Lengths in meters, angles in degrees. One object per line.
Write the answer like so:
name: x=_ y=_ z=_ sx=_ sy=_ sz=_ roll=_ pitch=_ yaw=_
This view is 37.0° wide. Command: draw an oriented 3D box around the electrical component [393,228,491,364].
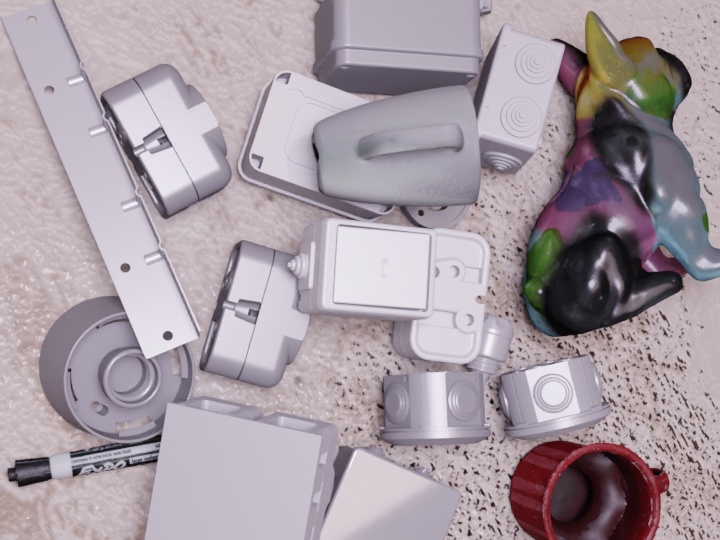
electrical component: x=0.058 y=0.020 z=0.795 sx=0.054 sy=0.059 sz=0.095 roll=8 pitch=85 yaw=-14

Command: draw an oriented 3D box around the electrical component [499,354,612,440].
electrical component: x=0.144 y=0.095 z=0.805 sx=0.080 sy=0.080 sz=0.051 roll=-12 pitch=85 yaw=-15

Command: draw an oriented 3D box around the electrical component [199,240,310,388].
electrical component: x=-0.071 y=0.033 z=0.763 sx=0.059 sy=0.054 sz=0.095 roll=17 pitch=83 yaw=-13

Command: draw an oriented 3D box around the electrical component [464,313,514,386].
electrical component: x=0.094 y=0.065 z=0.816 sx=0.035 sy=0.035 sz=0.061 roll=16 pitch=85 yaw=-14

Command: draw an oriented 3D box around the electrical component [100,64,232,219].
electrical component: x=-0.133 y=-0.092 z=0.753 sx=0.059 sy=0.054 sz=0.095 roll=-30 pitch=95 yaw=-15

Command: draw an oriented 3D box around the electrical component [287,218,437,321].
electrical component: x=0.000 y=0.000 z=0.726 sx=0.096 sy=0.061 sz=0.061 roll=5 pitch=84 yaw=-19

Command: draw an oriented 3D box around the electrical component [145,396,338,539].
electrical component: x=-0.084 y=0.187 z=0.720 sx=0.105 sy=0.060 sz=0.186 roll=10 pitch=92 yaw=13

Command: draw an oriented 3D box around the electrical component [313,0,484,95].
electrical component: x=0.027 y=-0.165 z=0.788 sx=0.113 sy=0.078 sz=0.057 roll=1 pitch=84 yaw=-15

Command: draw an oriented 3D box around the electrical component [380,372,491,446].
electrical component: x=0.054 y=0.101 z=0.781 sx=0.080 sy=0.080 sz=0.051 roll=0 pitch=82 yaw=-15

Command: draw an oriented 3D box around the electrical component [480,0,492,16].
electrical component: x=0.085 y=-0.221 z=0.827 sx=0.040 sy=0.040 sz=0.046 roll=0 pitch=93 yaw=-15

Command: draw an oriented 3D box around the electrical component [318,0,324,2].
electrical component: x=-0.020 y=-0.233 z=0.792 sx=0.047 sy=0.055 sz=0.055 roll=-43 pitch=98 yaw=-17

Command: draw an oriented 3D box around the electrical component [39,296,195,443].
electrical component: x=-0.166 y=0.069 z=0.743 sx=0.099 sy=0.064 sz=0.099 roll=-2 pitch=95 yaw=-27

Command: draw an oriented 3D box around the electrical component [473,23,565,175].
electrical component: x=0.112 y=-0.123 z=0.799 sx=0.048 sy=0.099 sz=0.099 roll=16 pitch=83 yaw=-1

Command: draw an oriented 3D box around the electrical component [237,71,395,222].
electrical component: x=-0.025 y=-0.087 z=0.780 sx=0.113 sy=0.057 sz=0.078 roll=19 pitch=82 yaw=-13

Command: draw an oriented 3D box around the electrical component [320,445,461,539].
electrical component: x=0.012 y=0.182 z=0.780 sx=0.100 sy=0.048 sz=0.099 roll=26 pitch=81 yaw=-12
